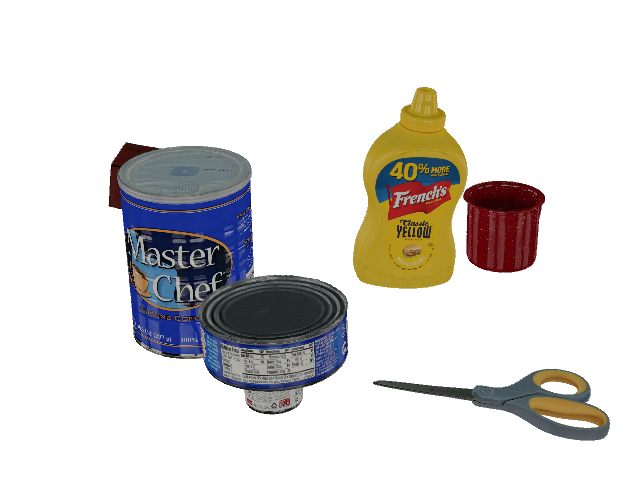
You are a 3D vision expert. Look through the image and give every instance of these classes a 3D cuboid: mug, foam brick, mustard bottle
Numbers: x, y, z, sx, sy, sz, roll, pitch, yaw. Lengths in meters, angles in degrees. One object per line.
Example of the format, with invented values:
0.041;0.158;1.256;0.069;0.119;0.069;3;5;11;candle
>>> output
0.220;-0.019;1.250;0.093;0.081;0.117;20;33;38;mug
-0.172;-0.062;1.098;0.078;0.051;0.053;11;31;3;foam brick
0.087;-0.050;0.996;0.096;0.192;0.058;1;27;-7;mustard bottle

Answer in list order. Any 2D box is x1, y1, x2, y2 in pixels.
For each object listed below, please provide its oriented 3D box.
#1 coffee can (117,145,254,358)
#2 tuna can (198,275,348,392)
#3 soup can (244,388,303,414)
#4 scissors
-0.104;0.008;0.849;0.103;0.140;0.103;-1;26;0;coffee can
-0.026;0.052;0.614;0.086;0.034;0.086;-2;22;1;tuna can
-0.054;0.135;1.201;0.068;0.102;0.068;-1;24;0;soup can
0.154;0.129;0.939;0.202;0.016;0.096;15;28;12;scissors
